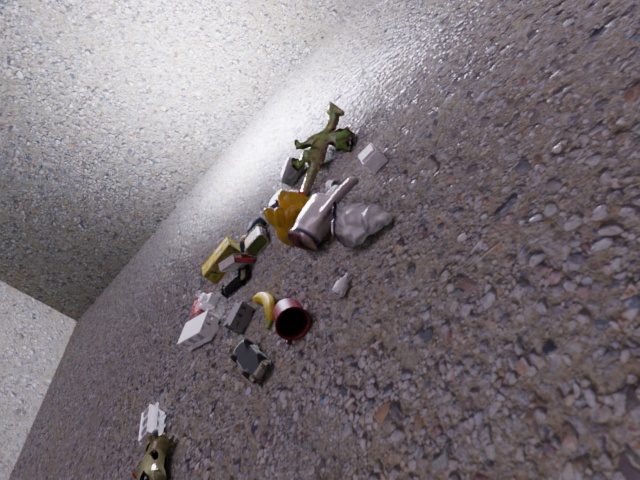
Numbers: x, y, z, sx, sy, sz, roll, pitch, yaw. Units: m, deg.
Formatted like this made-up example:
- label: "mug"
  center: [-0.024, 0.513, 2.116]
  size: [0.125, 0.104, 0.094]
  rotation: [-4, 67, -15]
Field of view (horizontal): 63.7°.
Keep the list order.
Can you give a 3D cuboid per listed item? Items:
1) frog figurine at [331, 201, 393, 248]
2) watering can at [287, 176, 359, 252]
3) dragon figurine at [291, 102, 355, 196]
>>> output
- label: "frog figurine"
  center: [0.116, -0.045, 1.372]
  size: [0.159, 0.120, 0.140]
  rotation: [-3, 32, 12]
- label: "watering can"
  center: [0.005, -0.077, 1.529]
  size: [0.227, 0.103, 0.345]
  rotation: [-58, 9, -15]
- label: "dragon figurine"
  center: [0.023, -0.331, 1.896]
  size: [0.240, 0.121, 0.419]
  rotation: [-22, 54, 38]
